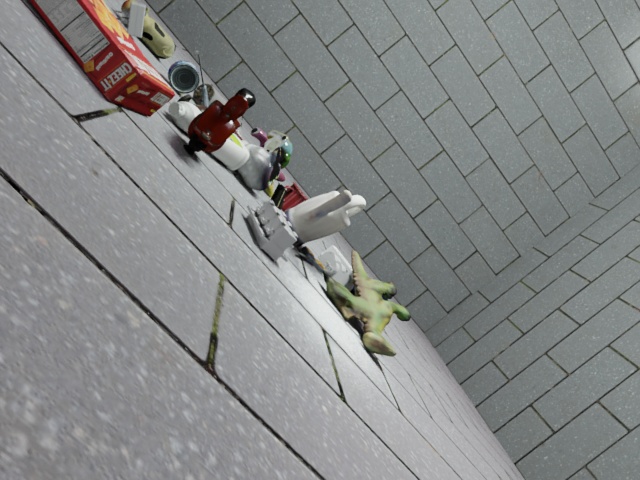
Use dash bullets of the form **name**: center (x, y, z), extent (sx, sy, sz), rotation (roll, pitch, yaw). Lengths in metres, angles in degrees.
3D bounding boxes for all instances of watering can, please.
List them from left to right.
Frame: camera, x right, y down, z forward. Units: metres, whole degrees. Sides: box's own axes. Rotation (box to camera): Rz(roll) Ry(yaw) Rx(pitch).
- **watering can**: center (0.004, -0.065, 1.285), extent (0.346, 0.224, 0.104), rotation (19, 50, -81)

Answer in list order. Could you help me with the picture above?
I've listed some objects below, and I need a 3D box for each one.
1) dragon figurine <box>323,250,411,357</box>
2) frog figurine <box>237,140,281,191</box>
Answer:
- **dragon figurine**: center (0.097, 0.136, 1.291), extent (0.240, 0.121, 0.419), rotation (34, 20, -44)
- **frog figurine**: center (-0.189, -0.199, 1.331), extent (0.160, 0.124, 0.135), rotation (17, -15, 9)
